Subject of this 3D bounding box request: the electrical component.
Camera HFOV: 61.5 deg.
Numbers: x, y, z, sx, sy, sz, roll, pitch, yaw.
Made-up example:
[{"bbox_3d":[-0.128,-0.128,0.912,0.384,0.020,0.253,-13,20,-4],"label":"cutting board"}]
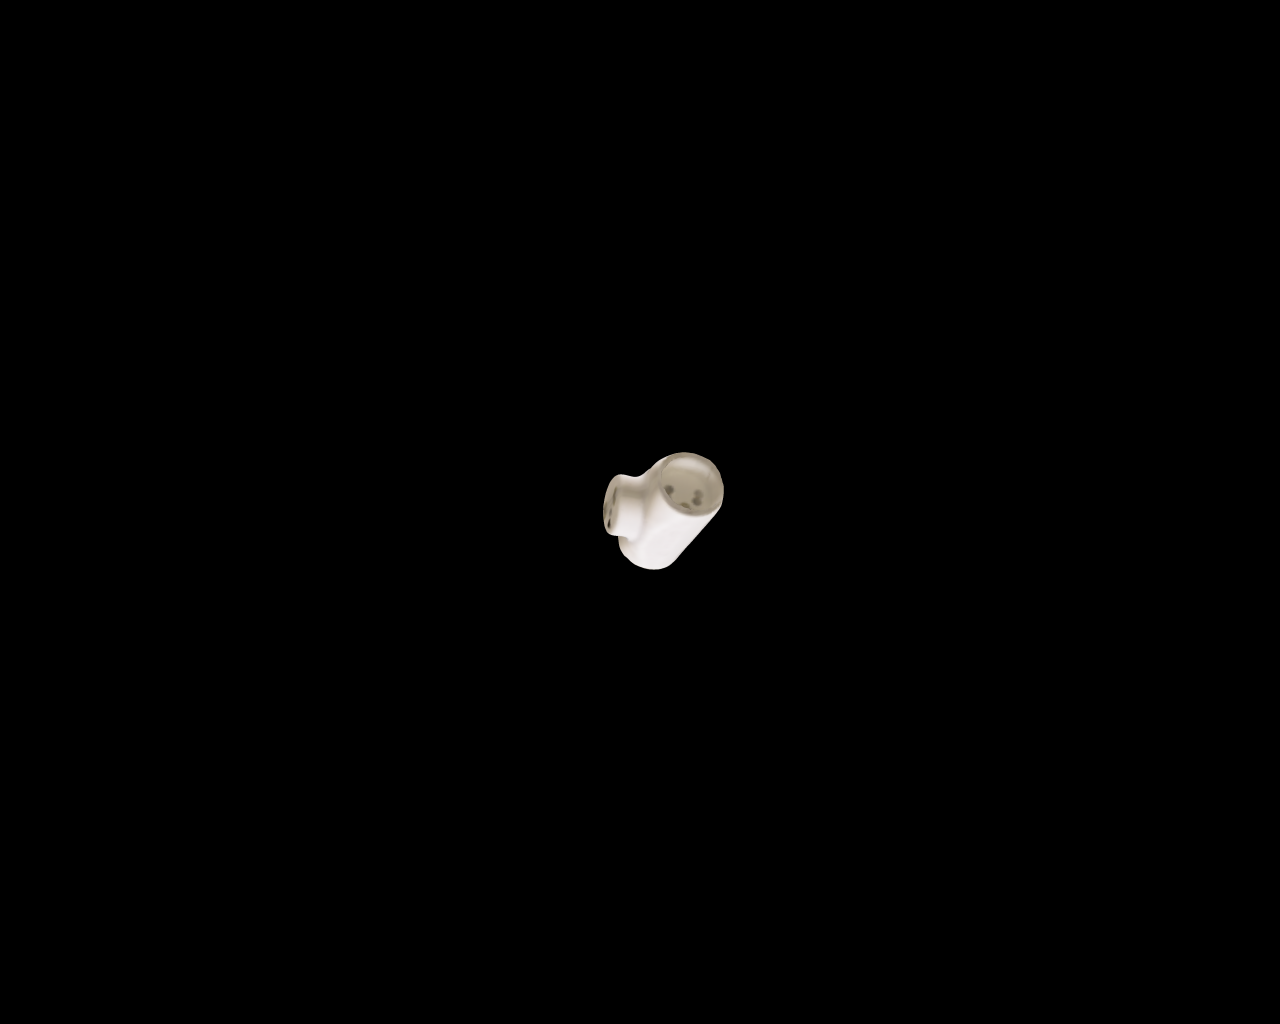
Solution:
[{"bbox_3d":[0.001,-0.003,0.650,0.079,0.044,0.077,9,-30,-17],"label":"electrical component"}]
